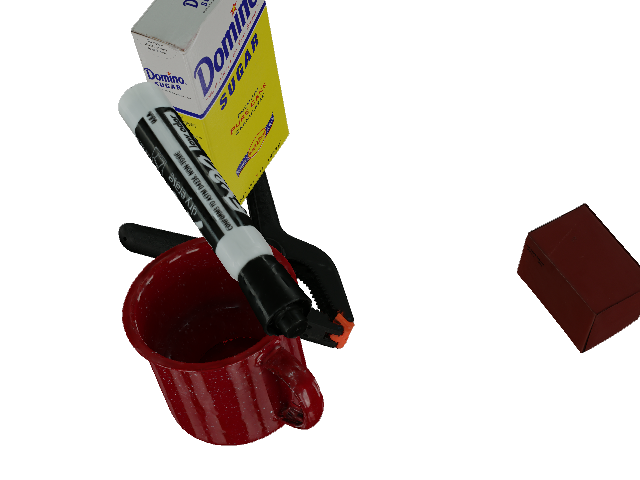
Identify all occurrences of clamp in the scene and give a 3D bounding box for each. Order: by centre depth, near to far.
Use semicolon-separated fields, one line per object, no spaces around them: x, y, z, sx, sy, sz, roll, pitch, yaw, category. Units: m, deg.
-0.060;0.020;0.923;0.164;0.210;0.036;-29;-25;-33;clamp

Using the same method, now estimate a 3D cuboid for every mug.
-0.043;0.062;0.575;0.117;0.081;0.093;28;57;32;mug

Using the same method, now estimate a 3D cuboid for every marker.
-0.039;-0.012;0.382;0.020;0.020;0.121;0;44;-46;marker

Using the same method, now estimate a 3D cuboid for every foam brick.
0.180;0.025;0.731;0.051;0.078;0.053;-25;-31;-16;foam brick

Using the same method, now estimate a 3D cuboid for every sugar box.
-0.068;-0.103;0.719;0.048;0.093;0.176;22;-29;17;sugar box
